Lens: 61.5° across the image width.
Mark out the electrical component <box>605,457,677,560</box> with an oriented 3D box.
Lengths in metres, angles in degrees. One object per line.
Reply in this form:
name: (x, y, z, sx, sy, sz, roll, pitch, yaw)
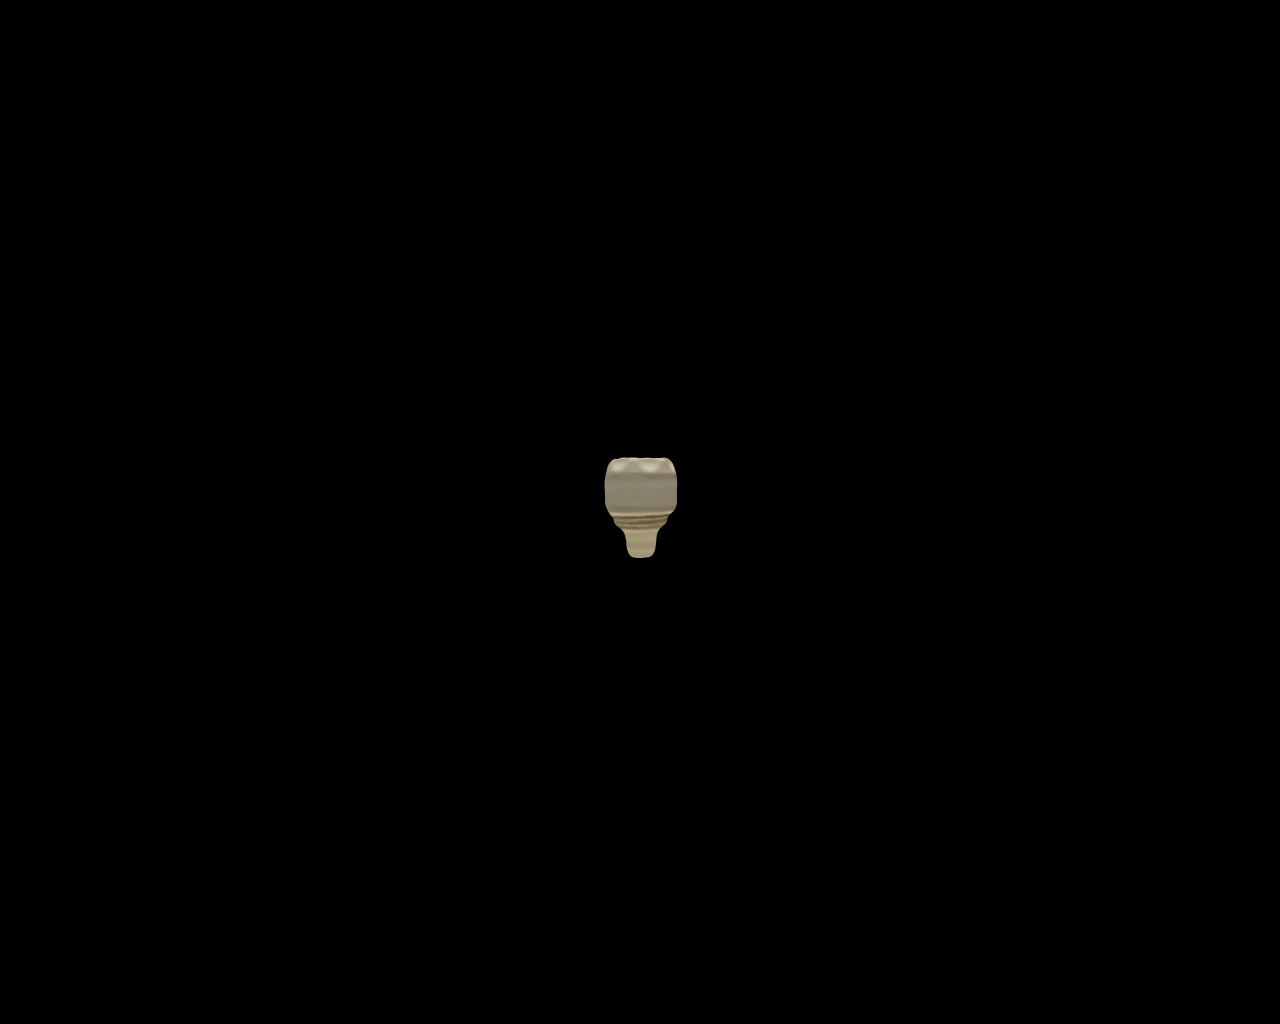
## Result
electrical component: (0.001, -0.003, 0.650, 0.043, 0.062, 0.043, 0, 3, 0)
